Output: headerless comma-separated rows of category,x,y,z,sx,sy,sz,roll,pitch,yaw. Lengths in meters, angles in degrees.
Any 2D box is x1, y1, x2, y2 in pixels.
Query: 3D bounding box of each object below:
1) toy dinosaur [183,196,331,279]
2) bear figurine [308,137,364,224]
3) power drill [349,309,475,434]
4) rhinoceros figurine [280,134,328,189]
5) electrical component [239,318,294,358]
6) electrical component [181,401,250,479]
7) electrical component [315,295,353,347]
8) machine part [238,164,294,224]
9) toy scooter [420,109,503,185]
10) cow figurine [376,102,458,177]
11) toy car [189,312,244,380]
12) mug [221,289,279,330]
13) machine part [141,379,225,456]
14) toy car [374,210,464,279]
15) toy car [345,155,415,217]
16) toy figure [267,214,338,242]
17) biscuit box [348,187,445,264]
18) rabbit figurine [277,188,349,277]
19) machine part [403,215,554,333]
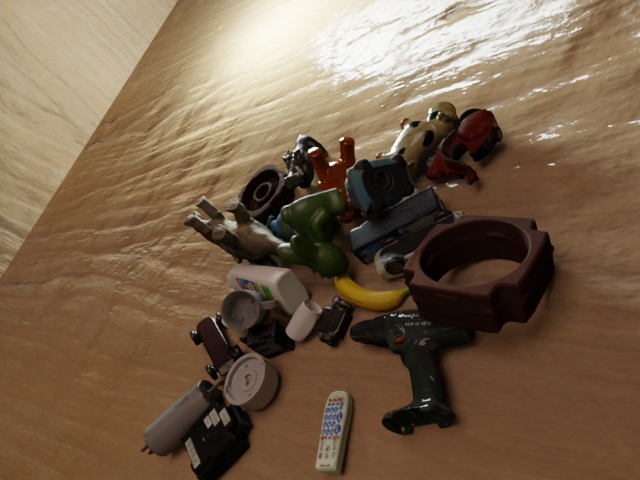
toy dinosaur,-0.168,-0.002,1.257,0.472,0.198,0.105,21,73,47
bear figurine,0.059,-0.132,1.216,0.120,0.131,0.196,-19,34,-5
power drill,0.146,0.210,0.894,0.232,0.085,0.207,-19,39,28
rhinoceros figurine,-0.043,-0.198,1.378,0.073,0.112,0.190,-17,40,31
electrical component,-0.120,0.212,1.132,0.119,0.074,0.048,-21,45,24
electrical component,-0.202,0.393,1.070,0.134,0.058,0.115,-47,41,1
electrical component,0.028,0.158,1.064,0.078,0.045,0.102,15,69,46
machine part,-0.146,-0.120,1.452,0.179,0.056,0.179,-24,45,27
toy scooter,0.296,-0.175,1.073,0.184,0.075,0.135,-45,38,9
cow figurine,0.226,-0.219,1.166,0.195,0.085,0.127,-52,38,-3
toy car,-0.234,0.243,1.229,0.089,0.053,0.202,-33,37,-12
mug,-0.140,0.138,1.123,0.110,0.107,0.080,-16,86,8
machine part,-0.291,0.379,1.147,0.243,0.079,0.079,-42,39,9
toy car,0.195,0.009,1.028,0.202,0.056,0.073,-28,37,21
toy car,0.111,-0.113,1.110,0.162,0.109,0.103,-22,2,-31
toy figure,-0.040,-0.036,1.264,0.180,0.082,0.089,-13,68,26
biscuit box,0.156,-0.026,1.088,0.203,0.059,0.063,-28,43,22
rabbit figurine,-0.002,-0.003,1.097,0.121,0.159,0.170,-40,68,55
machine part,0.255,0.049,0.864,0.201,0.087,0.201,6,42,41
